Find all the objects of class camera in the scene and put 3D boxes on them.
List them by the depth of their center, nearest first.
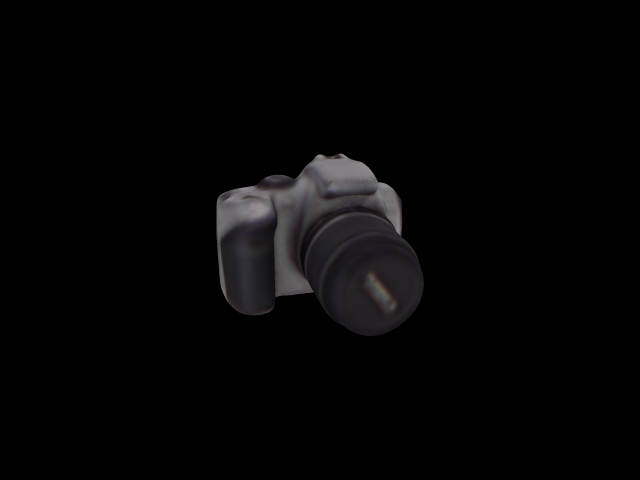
[{"bbox_3d":[0.004,0.001,0.400,0.143,0.101,0.136,-6,23,-14],"label":"camera"}]
